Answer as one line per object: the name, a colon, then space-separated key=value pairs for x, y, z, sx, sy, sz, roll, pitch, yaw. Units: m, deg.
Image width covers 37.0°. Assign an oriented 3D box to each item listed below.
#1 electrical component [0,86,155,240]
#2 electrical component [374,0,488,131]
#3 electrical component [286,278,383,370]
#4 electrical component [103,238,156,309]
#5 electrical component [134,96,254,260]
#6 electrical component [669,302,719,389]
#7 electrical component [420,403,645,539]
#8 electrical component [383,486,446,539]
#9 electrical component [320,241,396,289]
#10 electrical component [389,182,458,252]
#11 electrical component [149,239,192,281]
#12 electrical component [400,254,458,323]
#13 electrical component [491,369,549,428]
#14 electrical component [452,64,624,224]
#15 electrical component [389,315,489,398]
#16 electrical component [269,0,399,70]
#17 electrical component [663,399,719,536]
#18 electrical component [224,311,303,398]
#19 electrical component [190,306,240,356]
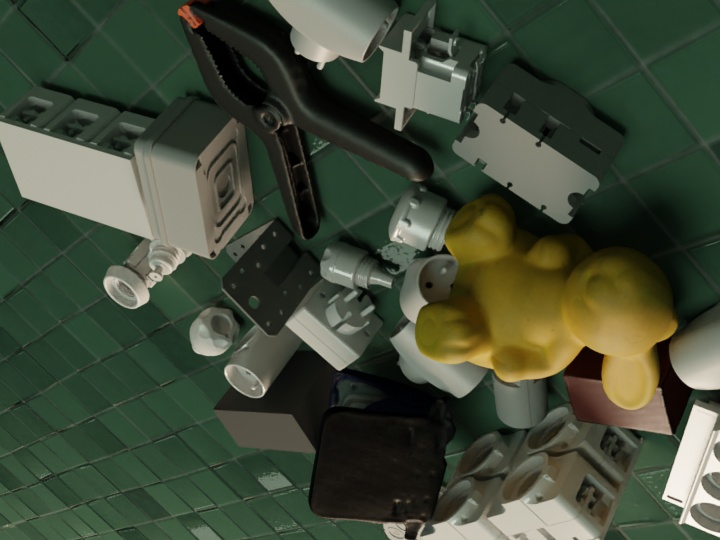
electrical component: x=-0.232 y=-0.097 z=0.939 sx=0.150 sy=0.061 sz=0.089 roll=18 pitch=139 yaw=23
electrical component: x=0.048 y=-0.130 z=0.704 sx=0.064 sy=0.042 sz=0.081 roll=22 pitch=141 yaw=15
electrical component: x=-0.014 y=0.039 z=0.925 sx=0.066 sy=0.047 sz=0.077 roll=42 pitch=142 yaw=-7
electrical component: x=-0.214 y=0.004 z=1.037 sx=0.048 sy=0.055 sz=0.066 roll=43 pitch=142 yaw=-8
electrical component: x=-0.133 y=-0.075 z=0.873 sx=0.057 sy=0.078 sz=0.113 roll=18 pitch=139 yaw=18
electrical component: x=0.267 y=0.061 z=0.734 sx=0.079 sy=0.044 sz=0.077 roll=43 pitch=142 yaw=-9
electrical component: x=0.139 y=0.185 z=0.914 sx=0.060 sy=0.105 sz=0.186 roll=44 pitch=142 yaw=-10
electrical component: x=0.067 y=0.253 z=1.086 sx=0.080 sy=0.051 sz=0.080 roll=21 pitch=140 yaw=19
electrical component: x=0.000 y=0.000 z=0.884 sx=0.061 sy=0.035 sz=0.035 roll=20 pitch=140 yaw=17
electrical component: x=0.055 y=-0.033 z=0.799 sx=0.062 sy=0.048 sz=0.048 roll=25 pitch=142 yaw=3
electrical component: x=-0.168 y=-0.024 z=0.960 sx=0.040 sy=0.078 sz=0.040 roll=12 pitch=143 yaw=9
electrical component: x=0.076 y=0.017 z=0.829 sx=0.079 sy=0.044 sz=0.077 roll=4 pitch=168 yaw=-7
electrical component: x=0.128 y=0.085 z=0.867 sx=0.043 sy=0.043 sz=0.081 roll=14 pitch=137 yaw=27
electrical component: x=0.115 y=-0.083 z=0.689 sx=0.089 sy=0.055 sz=0.050 roll=34 pitch=143 yaw=3
electrical component: x=0.059 y=0.072 z=0.908 sx=0.077 sy=0.043 sz=0.079 roll=41 pitch=143 yaw=-6
electrical component: x=-0.024 y=-0.166 z=0.719 sx=0.077 sy=0.043 sz=0.079 roll=35 pitch=143 yaw=2
electrical component: x=0.277 y=0.139 z=0.793 sx=0.079 sy=0.063 sz=0.121 roll=20 pitch=140 yaw=20
electrical component: x=-0.097 y=0.082 z=1.011 sx=0.044 sy=0.077 sz=0.079 roll=43 pitch=143 yaw=-10
electrical component: x=-0.147 y=0.064 z=1.059 sx=0.043 sy=0.043 sz=0.062 roll=41 pitch=143 yaw=-6
